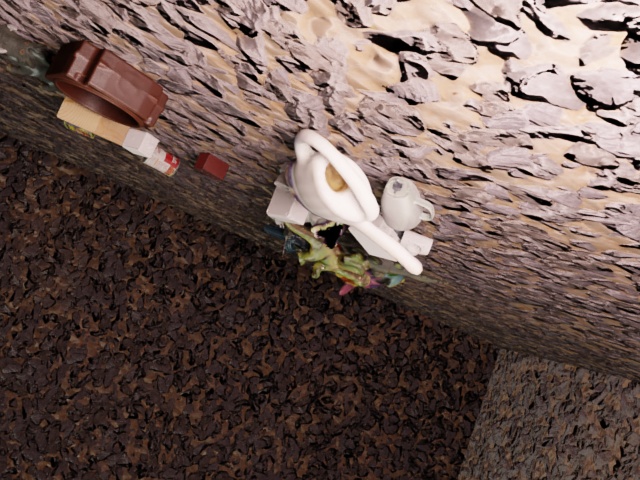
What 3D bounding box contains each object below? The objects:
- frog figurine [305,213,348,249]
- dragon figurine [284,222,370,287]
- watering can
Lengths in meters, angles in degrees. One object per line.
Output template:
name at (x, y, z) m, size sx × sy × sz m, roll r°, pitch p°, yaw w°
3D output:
frog figurine at (0.004, -0.073, 1.443) m, size 0.136 × 0.121 × 0.163 m, roll 20°, pitch -149°, yaw -41°
dragon figurine at (0.045, 0.035, 1.579) m, size 0.243 × 0.124 × 0.402 m, roll 8°, pitch 153°, yaw 32°
watering can at (0.051, -0.069, 1.011) m, size 0.344 × 0.105 × 0.225 m, roll 52°, pitch 165°, yaw -17°
